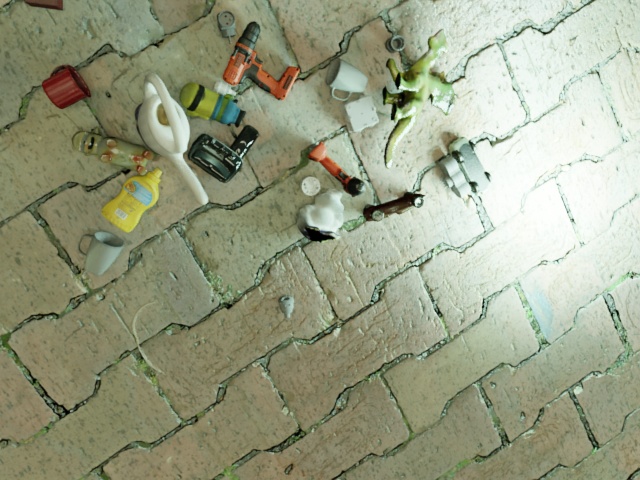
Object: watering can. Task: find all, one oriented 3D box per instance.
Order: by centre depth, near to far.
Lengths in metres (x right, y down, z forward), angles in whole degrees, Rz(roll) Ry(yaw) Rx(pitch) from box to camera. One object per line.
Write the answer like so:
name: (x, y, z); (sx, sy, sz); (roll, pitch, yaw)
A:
watering can: (-0.391, -0.256, 1.343); (0.105, 0.225, 0.344); (-24, 105, -26)

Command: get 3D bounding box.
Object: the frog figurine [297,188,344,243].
frog figurine: (0.005, -0.077, 1.540); (0.137, 0.120, 0.163); (10, 62, -6)

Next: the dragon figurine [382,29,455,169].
dragon figurine: (0.309, -0.418, 1.545); (0.243, 0.124, 0.404); (-3, 110, -21)
